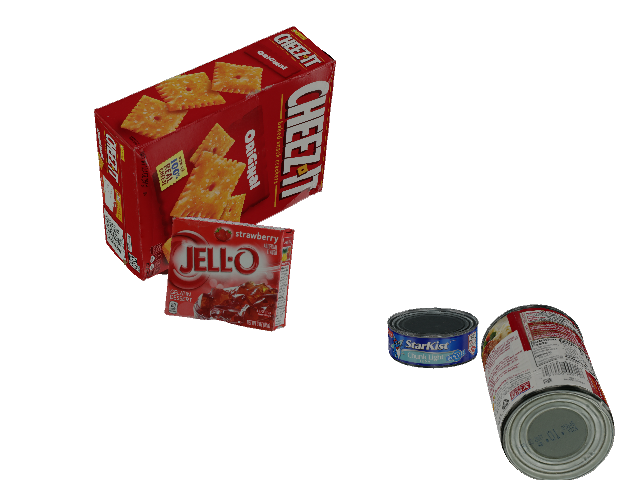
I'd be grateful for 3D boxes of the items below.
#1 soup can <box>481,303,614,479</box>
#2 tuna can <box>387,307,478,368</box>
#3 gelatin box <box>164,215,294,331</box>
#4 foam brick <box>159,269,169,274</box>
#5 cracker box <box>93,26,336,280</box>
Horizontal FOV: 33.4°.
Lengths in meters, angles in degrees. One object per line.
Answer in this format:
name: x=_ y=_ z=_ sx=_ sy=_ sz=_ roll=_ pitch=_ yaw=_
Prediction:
soup can: x=0.139 y=0.093 z=0.663 sx=0.068 sy=0.068 sz=0.102 roll=0 pitch=24 yaw=2
tuna can: x=0.106 y=0.092 z=1.012 sx=0.086 sy=0.034 sz=0.086 roll=-2 pitch=13 yaw=0
gelatin box: x=-0.067 y=0.023 z=0.777 sx=0.089 sy=0.073 sz=0.030 roll=8 pitch=5 yaw=18
foam brick: x=-0.142 y=0.002 z=1.145 sx=0.078 sy=0.051 sz=0.053 roll=0 pitch=25 yaw=-10
cracker box: x=-0.091 y=-0.077 z=0.958 sx=0.213 sy=0.164 sz=0.072 roll=-28 pitch=55 yaw=-29
